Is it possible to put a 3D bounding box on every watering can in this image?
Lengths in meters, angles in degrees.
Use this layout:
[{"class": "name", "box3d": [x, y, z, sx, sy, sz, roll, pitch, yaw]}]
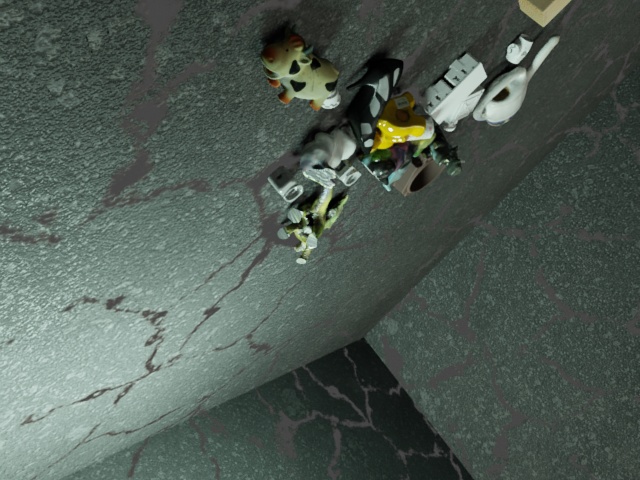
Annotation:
[{"class": "watering can", "box3d": [0.645, -0.506, 1.701, 0.347, 0.105, 0.222, -41, 160, 4]}]

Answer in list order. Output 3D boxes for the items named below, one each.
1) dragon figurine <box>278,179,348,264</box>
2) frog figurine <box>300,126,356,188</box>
[{"class": "dragon figurine", "box3d": [0.005, -0.078, 1.550, 0.247, 0.122, 0.402, -42, 170, -50]}, {"class": "frog figurine", "box3d": [0.021, -0.223, 1.271, 0.135, 0.123, 0.162, 58, 47, -60]}]
